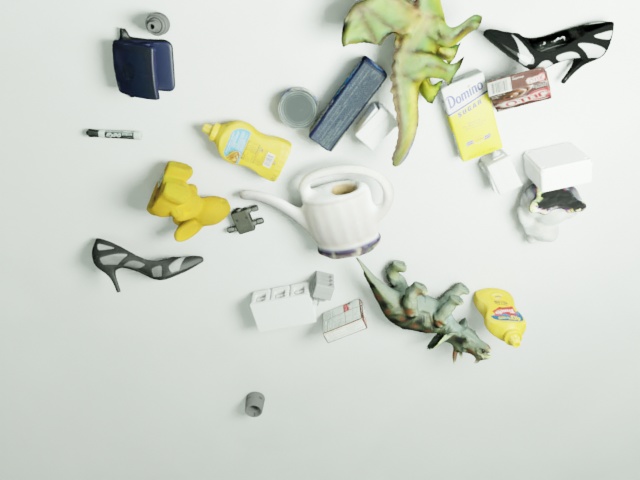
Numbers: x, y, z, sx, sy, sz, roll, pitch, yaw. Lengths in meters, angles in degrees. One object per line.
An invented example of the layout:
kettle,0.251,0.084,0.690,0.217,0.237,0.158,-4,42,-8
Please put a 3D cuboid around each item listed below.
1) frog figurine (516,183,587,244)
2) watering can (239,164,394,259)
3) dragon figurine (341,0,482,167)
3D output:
frog figurine,0.527,-0.064,1.196,0.137,0.125,0.156,-19,153,0
watering can,0.004,-0.059,1.182,0.347,0.106,0.220,-9,117,16
dragon figurine,0.153,-0.369,1.000,0.242,0.123,0.407,25,99,-11
